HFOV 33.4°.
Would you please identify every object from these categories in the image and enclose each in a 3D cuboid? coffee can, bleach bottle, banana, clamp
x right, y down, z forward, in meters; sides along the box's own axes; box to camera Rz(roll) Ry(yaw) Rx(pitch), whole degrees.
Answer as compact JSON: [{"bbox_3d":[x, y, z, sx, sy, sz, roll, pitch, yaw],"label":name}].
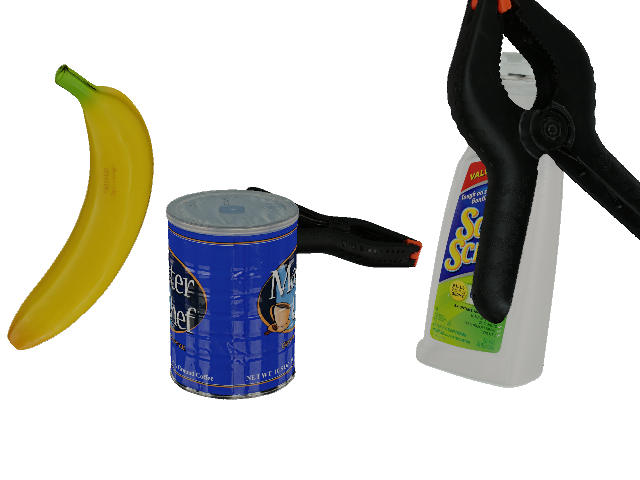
[{"bbox_3d":[-0.070,0.040,0.847,0.103,0.140,0.103,1,18,-1],"label":"coffee can"},{"bbox_3d":[0.136,-0.019,0.829,0.103,0.251,0.067,13,15,38],"label":"bleach bottle"},{"bbox_3d":[-0.141,-0.015,0.646,0.069,0.198,0.037,7,29,-19],"label":"banana"},{"bbox_3d":[0.104,-0.045,0.542,0.120,0.171,0.039,-28,2,-21],"label":"clamp"},{"bbox_3d":[0.012,-0.002,1.188,0.210,0.036,0.164,15,20,-5],"label":"clamp"}]
